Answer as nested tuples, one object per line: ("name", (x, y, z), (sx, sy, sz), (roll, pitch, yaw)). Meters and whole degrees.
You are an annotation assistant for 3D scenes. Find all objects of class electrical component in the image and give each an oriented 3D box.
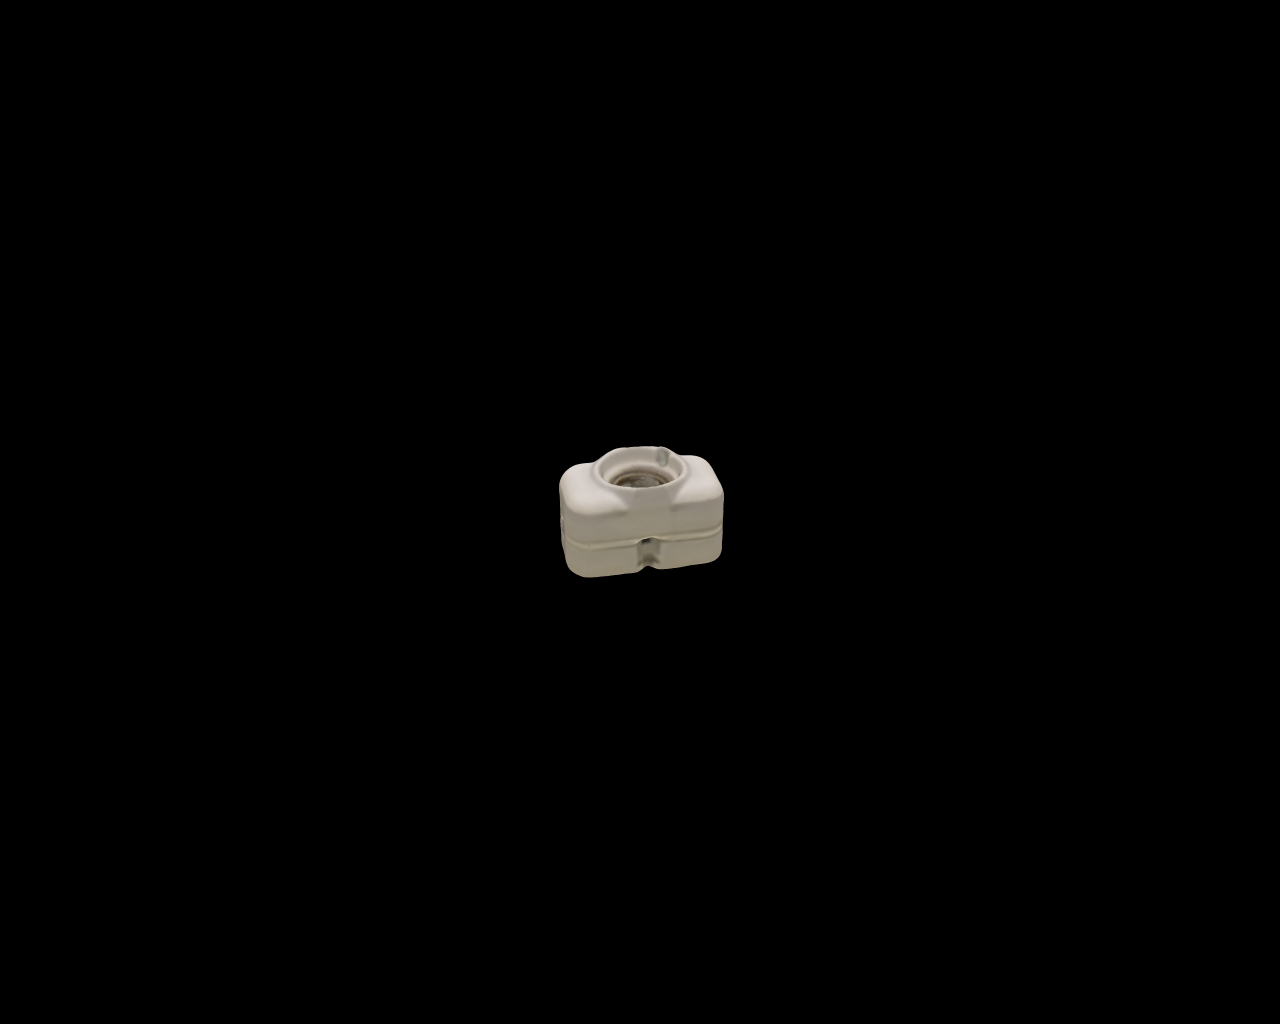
("electrical component", (0.001, -0.003, 0.650), (0.095, 0.059, 0.054), (-6, 32, -9))
